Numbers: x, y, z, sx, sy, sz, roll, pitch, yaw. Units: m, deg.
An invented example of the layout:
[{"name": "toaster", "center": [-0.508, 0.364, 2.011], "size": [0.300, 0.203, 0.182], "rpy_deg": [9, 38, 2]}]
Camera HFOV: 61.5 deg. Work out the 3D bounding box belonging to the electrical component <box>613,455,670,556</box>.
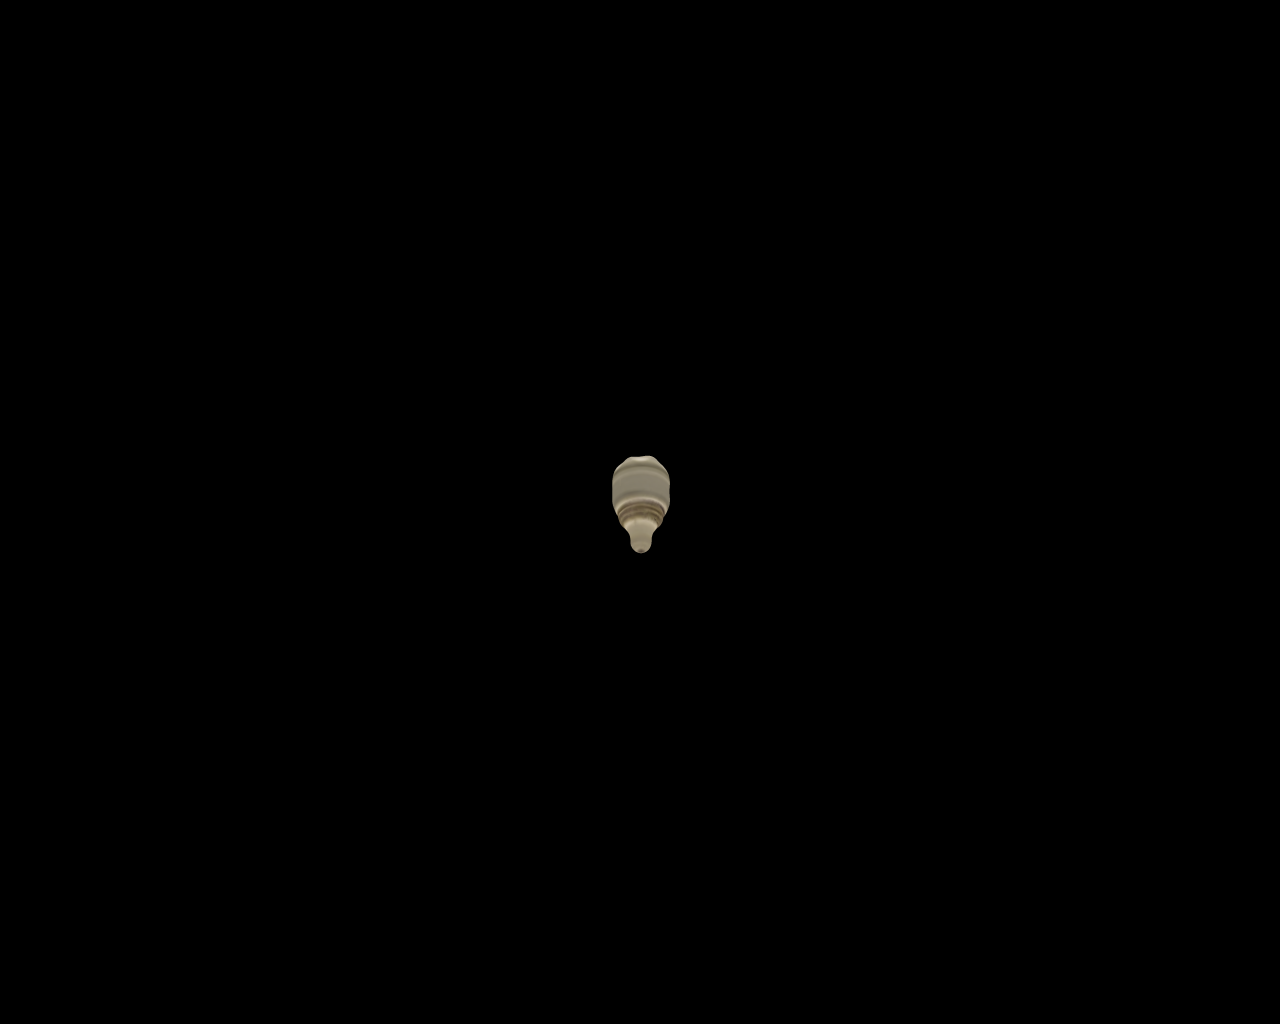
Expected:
[{"name": "electrical component", "center": [0.001, -0.003, 0.650], "size": [0.035, 0.061, 0.035], "rpy_deg": [0, -31, 0]}]
